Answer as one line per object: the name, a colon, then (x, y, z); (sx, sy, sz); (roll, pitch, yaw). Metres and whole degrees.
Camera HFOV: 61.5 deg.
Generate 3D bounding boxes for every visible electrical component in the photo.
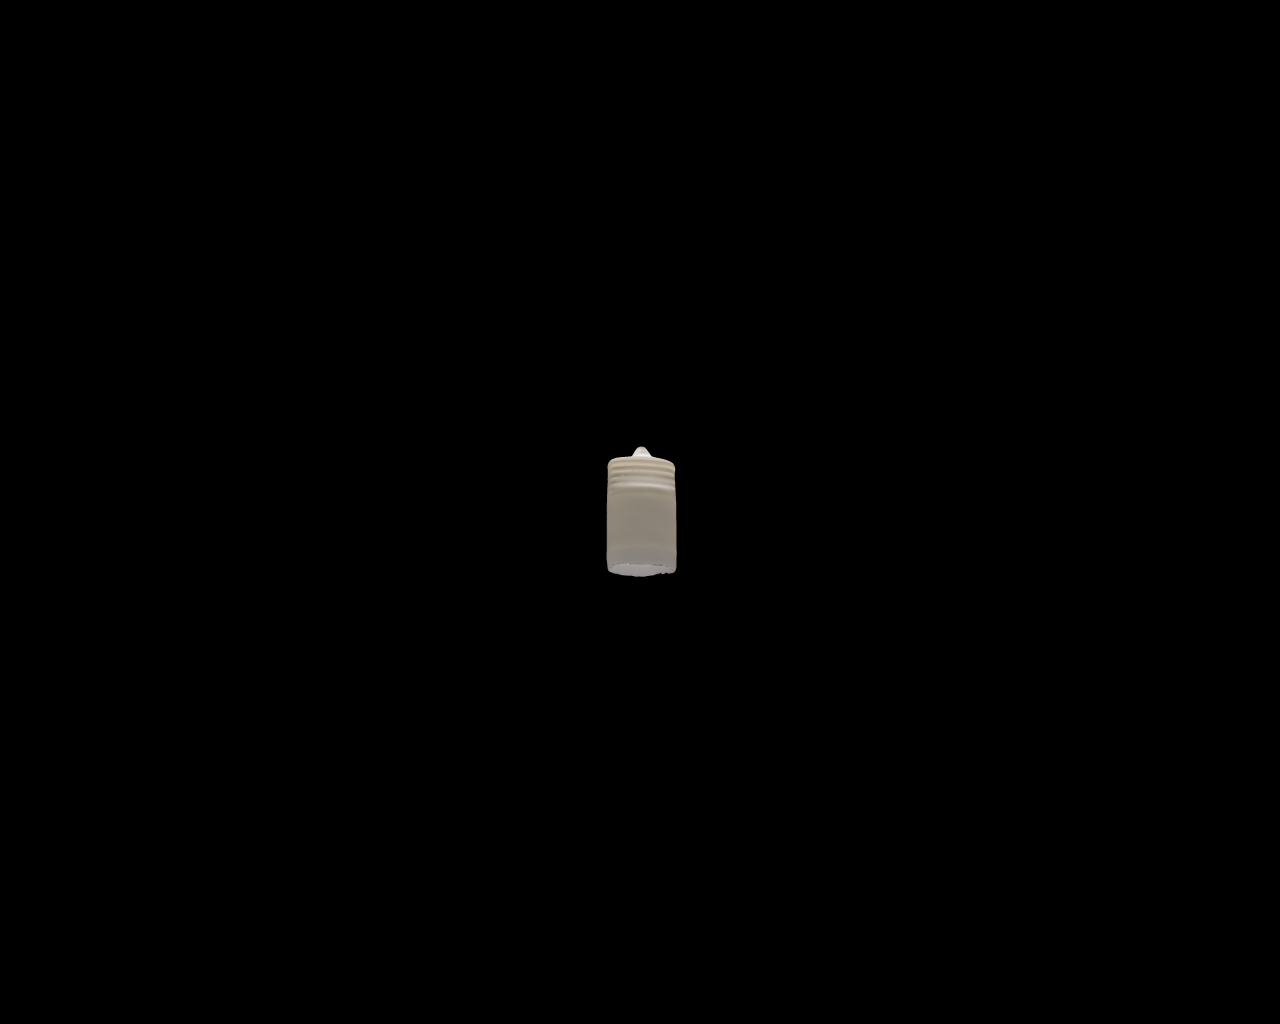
electrical component: (0.001, -0.003, 0.650); (0.043, 0.081, 0.043); (0, -14, 0)
